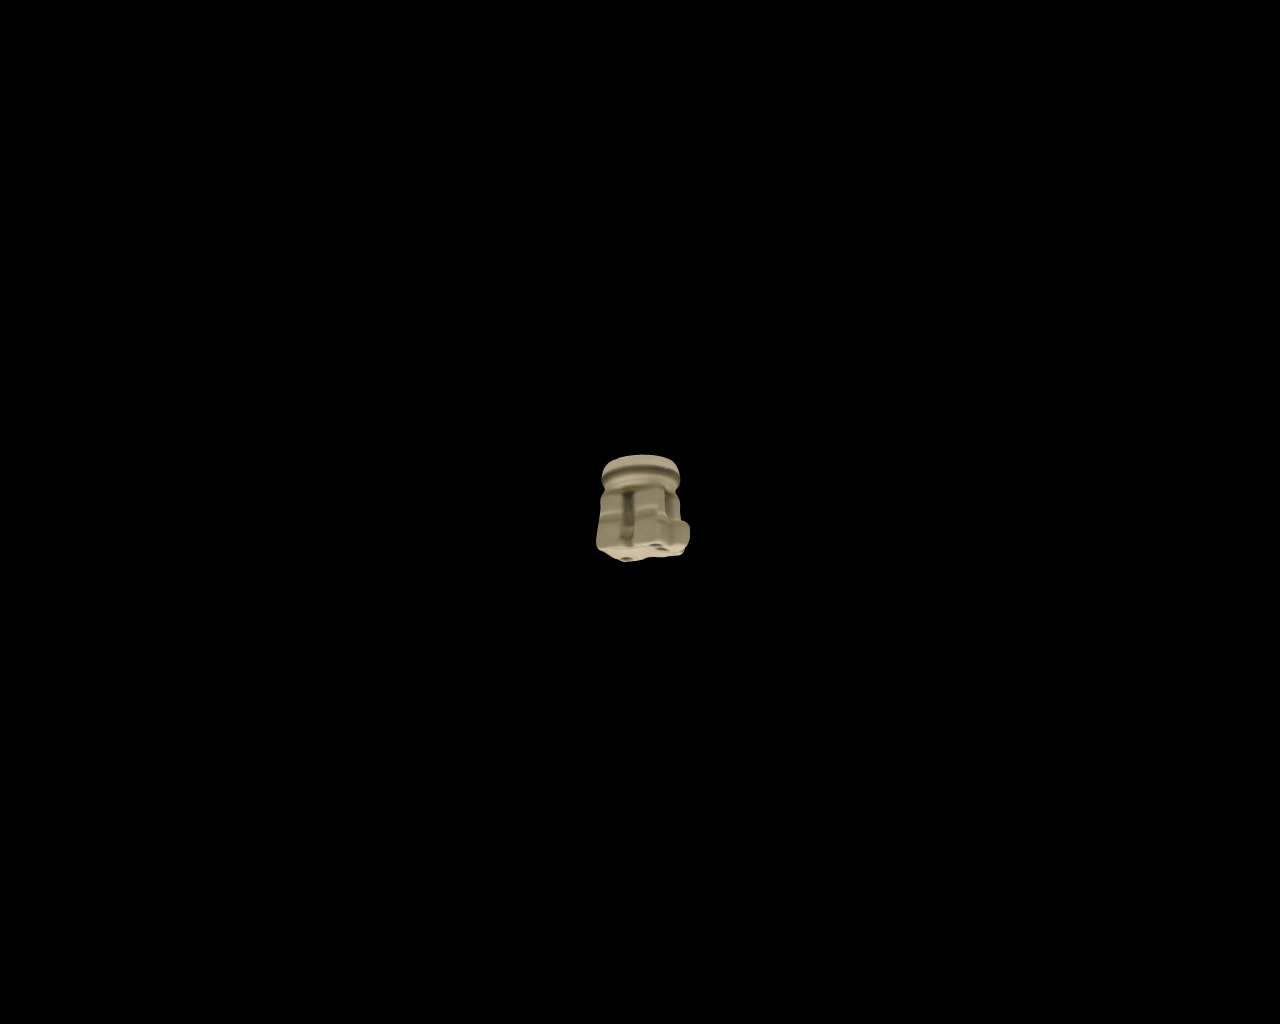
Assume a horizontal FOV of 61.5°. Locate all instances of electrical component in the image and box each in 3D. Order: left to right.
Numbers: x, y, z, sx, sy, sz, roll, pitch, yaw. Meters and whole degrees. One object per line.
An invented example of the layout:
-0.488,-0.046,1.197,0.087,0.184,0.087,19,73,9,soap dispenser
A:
0.001,-0.003,0.650,0.066,0.055,0.048,-8,-19,24,electrical component
